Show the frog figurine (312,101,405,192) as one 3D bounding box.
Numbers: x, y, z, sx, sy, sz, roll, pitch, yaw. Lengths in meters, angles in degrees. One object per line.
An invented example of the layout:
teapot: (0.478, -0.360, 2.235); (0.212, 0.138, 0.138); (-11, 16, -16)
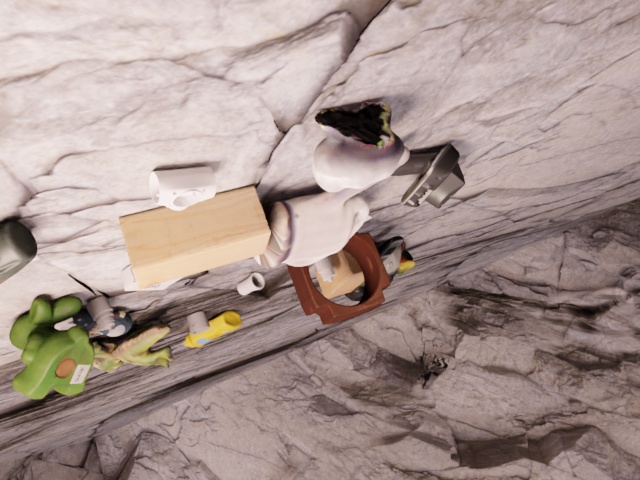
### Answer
frog figurine: (0.049, -0.111, 0.746); (0.139, 0.124, 0.156); (-36, 158, -27)

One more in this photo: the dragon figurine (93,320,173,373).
dragon figurine: (-0.490, 0.265, 1.250); (0.243, 0.124, 0.403); (-6, 158, -21)

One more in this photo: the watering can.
watering can: (0.003, -0.046, 0.920); (0.225, 0.106, 0.340); (-10, 151, -34)
